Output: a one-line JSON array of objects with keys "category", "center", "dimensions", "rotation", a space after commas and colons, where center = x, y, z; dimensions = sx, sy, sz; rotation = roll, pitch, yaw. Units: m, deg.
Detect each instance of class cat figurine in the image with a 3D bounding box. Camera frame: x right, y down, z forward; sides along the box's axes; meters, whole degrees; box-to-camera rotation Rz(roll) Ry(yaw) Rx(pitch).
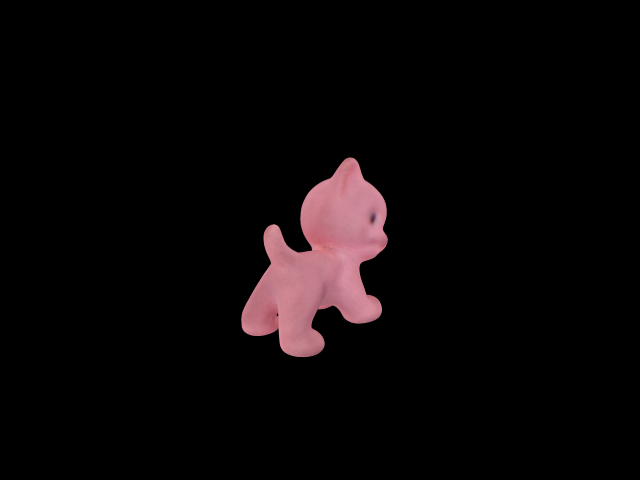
[{"category": "cat figurine", "center": [0.004, 0.001, 0.400], "dimensions": [0.067, 0.118, 0.128], "rotation": [13, 22, 36]}]
